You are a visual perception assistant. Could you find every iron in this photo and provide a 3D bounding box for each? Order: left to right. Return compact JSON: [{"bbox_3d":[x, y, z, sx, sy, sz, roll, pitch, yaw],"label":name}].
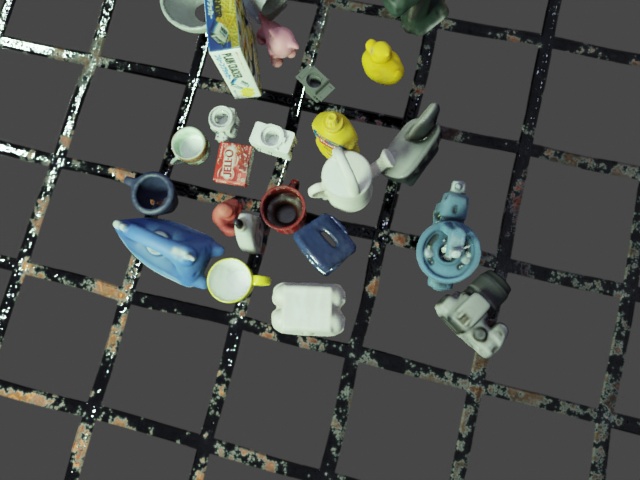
[{"bbox_3d":[-0.335,0.004,1.166,0.258,0.141,0.119,22,82,8],"label":"iron"}]

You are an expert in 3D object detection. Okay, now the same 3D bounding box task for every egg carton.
[{"bbox_3d":[-0.023,0.139,1.152,0.150,0.069,0.107,0,80,5],"label":"egg carton"}]

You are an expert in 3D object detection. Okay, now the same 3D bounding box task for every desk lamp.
[{"bbox_3d":[-0.130,-0.554,1.212,0.118,0.213,0.203,-43,79,-3],"label":"desk lamp"}]

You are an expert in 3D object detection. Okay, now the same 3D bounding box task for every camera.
[{"bbox_3d":[0.316,0.135,1.108,0.137,0.101,0.143,-44,79,-4],"label":"camera"}]

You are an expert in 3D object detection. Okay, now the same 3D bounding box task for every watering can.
[{"bbox_3d":[0.060,-0.129,1.130,0.173,0.194,0.101,-43,79,-3],"label":"watering can"}]

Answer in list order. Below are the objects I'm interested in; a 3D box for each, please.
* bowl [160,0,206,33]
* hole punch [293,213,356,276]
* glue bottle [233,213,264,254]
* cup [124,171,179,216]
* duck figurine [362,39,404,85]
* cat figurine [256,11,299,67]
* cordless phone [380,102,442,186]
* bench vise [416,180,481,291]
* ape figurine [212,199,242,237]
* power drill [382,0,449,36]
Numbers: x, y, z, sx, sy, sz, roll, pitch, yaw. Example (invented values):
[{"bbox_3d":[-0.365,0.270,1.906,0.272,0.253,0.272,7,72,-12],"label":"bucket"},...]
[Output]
[{"bbox_3d":[-0.268,-0.532,1.291,0.167,0.075,0.167,-1,80,5],"label":"bowl"},{"bbox_3d":[0.011,0.004,1.162,0.101,0.091,0.108,-41,79,-3],"label":"hole punch"},{"bbox_3d":[-0.146,-0.020,1.138,0.037,0.173,0.078,5,80,6],"label":"glue bottle"},{"bbox_3d":[-0.349,-0.094,1.208,0.117,0.095,0.092,26,83,9],"label":"cup"},{"bbox_3d":[0.135,-0.387,1.225,0.077,0.086,0.104,-44,79,-4],"label":"duck figurine"},{"bbox_3d":[-0.095,-0.438,1.237,0.067,0.118,0.127,-34,79,-1],"label":"cat figurine"},{"bbox_3d":[0.182,-0.194,1.136,0.094,0.185,0.148,31,84,10],"label":"cordless phone"},{"bbox_3d":[0.239,-0.016,1.081,0.121,0.220,0.207,-8,79,4],"label":"bench vise"},{"bbox_3d":[-0.192,-0.052,1.189,0.076,0.092,0.078,23,83,9],"label":"ape figurine"},{"bbox_3d":[0.228,-0.525,1.179,0.229,0.208,0.075,-39,79,-3],"label":"power drill"}]
